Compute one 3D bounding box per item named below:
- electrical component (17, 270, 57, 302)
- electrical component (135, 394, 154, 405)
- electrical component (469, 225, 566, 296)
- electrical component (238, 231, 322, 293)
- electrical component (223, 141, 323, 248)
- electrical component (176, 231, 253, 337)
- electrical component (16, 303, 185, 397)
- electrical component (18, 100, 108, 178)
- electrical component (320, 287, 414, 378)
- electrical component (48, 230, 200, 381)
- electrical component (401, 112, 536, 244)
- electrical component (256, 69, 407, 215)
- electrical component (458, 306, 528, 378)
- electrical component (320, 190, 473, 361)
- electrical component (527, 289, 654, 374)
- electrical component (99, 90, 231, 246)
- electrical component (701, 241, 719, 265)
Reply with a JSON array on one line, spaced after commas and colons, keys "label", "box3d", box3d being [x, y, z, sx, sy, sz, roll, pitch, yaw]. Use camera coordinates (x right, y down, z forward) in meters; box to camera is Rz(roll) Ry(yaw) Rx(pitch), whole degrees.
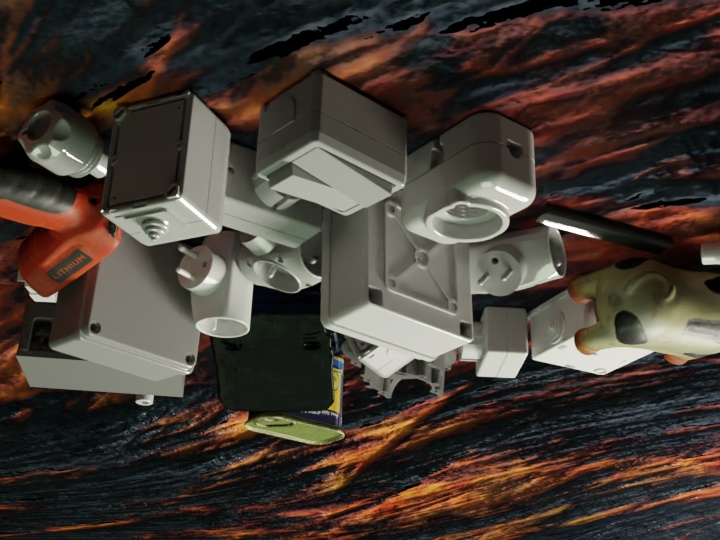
[{"label": "electrical component", "box3d": [-0.256, 0.002, 0.904, 0.066, 0.048, 0.055, 3, 162, -2]}, {"label": "electrical component", "box3d": [-0.218, 0.106, 1.101, 0.043, 0.062, 0.043, 2, 155, 1]}, {"label": "electrical component", "box3d": [0.114, -0.003, 0.840, 0.077, 0.043, 0.079, -12, -168, 26]}, {"label": "electrical component", "box3d": [-0.067, -0.023, 0.833, 0.077, 0.044, 0.079, -7, 137, 47]}, {"label": "electrical component", "box3d": [-0.060, -0.059, 0.756, 0.083, 0.047, 0.076, 18, 151, -30]}, {"label": "electrical component", "box3d": [-0.119, 0.005, 0.862, 0.043, 0.077, 0.079, -15, 150, 31]}, {"label": "electrical component", "box3d": [-0.243, 0.074, 1.035, 0.150, 0.061, 0.089, 5, 155, -6]}, {"label": "electrical component", "box3d": [-0.193, -0.083, 0.722, 0.043, 0.043, 0.062, -12, 153, 27]}, {"label": "electrical component", "box3d": [0.016, 0.033, 0.902, 0.062, 0.096, 0.061, -36, 145, 8]}, {"label": "electrical component", "box3d": [-0.184, 0.023, 0.870, 0.056, 0.108, 0.109, -19, 148, 42]}, {"label": "electrical component", "box3d": [0.073, -0.057, 0.736, 0.054, 0.059, 0.095, 19, 150, -32]}, {"label": "electrical component", "box3d": [-0.013, -0.075, 0.703, 0.096, 0.061, 0.062, 23, 148, -37]}, {"label": "electrical component", "box3d": [0.114, 0.068, 1.013, 0.077, 0.047, 0.065, 3, 155, -2]}, {"label": "electrical component", "box3d": [0.028, 0.001, 0.806, 0.109, 0.108, 0.056, 21, 146, -35]}, {"label": "electrical component", "box3d": [0.212, 0.056, 0.979, 0.100, 0.048, 0.100, 14, 152, -23]}, {"label": "electrical component", "box3d": [-0.125, -0.058, 0.706, 0.062, 0.096, 0.061, -9, 153, 22]}, {"label": "electrical component", "box3d": [0.297, -0.014, 0.832, 0.062, 0.048, 0.048, -3, 155, 25]}]
